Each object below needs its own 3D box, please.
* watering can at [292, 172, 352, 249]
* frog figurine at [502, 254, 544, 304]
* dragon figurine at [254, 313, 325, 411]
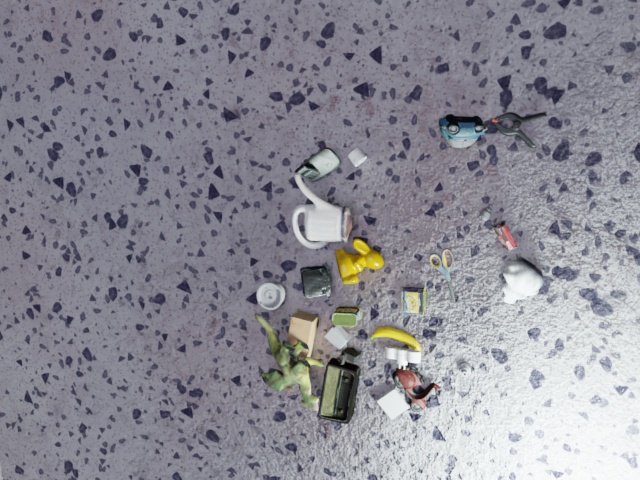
[{"bbox_3d":[0.006,-0.095,1.882,0.224,0.106,0.339,3,131,6],"label":"watering can"},{"bbox_3d":[0.681,0.147,1.769,0.136,0.124,0.159,37,94,-12],"label":"frog figurine"},{"bbox_3d":[-0.143,0.479,1.949,0.412,0.123,0.239,41,113,8],"label":"dragon figurine"}]
